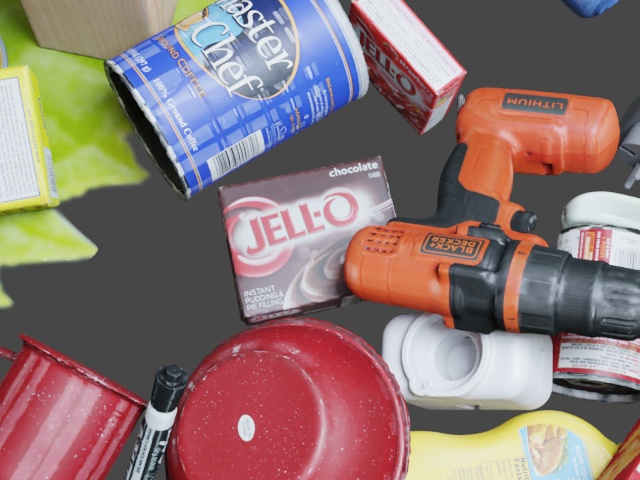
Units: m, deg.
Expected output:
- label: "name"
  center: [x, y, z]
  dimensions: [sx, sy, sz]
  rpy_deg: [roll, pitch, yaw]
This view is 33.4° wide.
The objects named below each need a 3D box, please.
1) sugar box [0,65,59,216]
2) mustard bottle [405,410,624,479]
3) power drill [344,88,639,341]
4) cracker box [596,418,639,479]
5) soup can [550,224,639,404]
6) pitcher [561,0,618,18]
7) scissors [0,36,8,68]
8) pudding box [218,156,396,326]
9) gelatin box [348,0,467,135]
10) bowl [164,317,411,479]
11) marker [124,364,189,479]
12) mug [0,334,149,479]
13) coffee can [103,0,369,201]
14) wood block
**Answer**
- label: "sugar box"
  center: [-0.266, -0.051, 0.690]
  dimensions: [0.176, 0.048, 0.093]
  rpy_deg: [-10, 89, -4]
- label: "mustard bottle"
  center: [0.127, 0.156, 0.658]
  dimensions: [0.191, 0.058, 0.096]
  rpy_deg: [-8, 79, -6]
- label: "power drill"
  center: [0.127, -0.019, 0.650]
  dimensions: [0.185, 0.057, 0.187]
  rpy_deg: [10, 42, 22]
- label: "cracker box"
  center: [0.234, 0.169, 0.585]
  dimensions: [0.164, 0.072, 0.213]
  rpy_deg: [41, 51, 11]
- label: "soup can"
  center: [0.181, 0.048, 0.687]
  dimensions: [0.068, 0.068, 0.102]
  rpy_deg: [11, 74, -1]
- label: "pitcher"
  center: [0.151, -0.281, 0.754]
  dimensions: [0.149, 0.145, 0.243]
  rpy_deg: [-42, 85, -1]
- label: "scissors"
  center: [-0.267, -0.178, 0.747]
  dimensions: [0.096, 0.016, 0.202]
  rpy_deg: [-12, 75, -7]
- label: "pudding box"
  center: [-0.005, 0.001, 0.702]
  dimensions: [0.113, 0.039, 0.090]
  rpy_deg: [-11, 75, -7]
- label: "gelatin box"
  center: [0.054, -0.122, 0.723]
  dimensions: [0.030, 0.073, 0.089]
  rpy_deg: [-39, 80, -13]
- label: "bowl"
  center: [-0.031, 0.116, 0.630]
  dimensions: [0.162, 0.055, 0.162]
  rpy_deg: [-8, 67, 19]
- label: "marker"
  center: [-0.099, 0.117, 0.628]
  dimensions: [0.020, 0.121, 0.020]
  rpy_deg: [14, 37, -11]
- label: "mug"
  center: [-0.169, 0.108, 0.638]
  dimensions: [0.117, 0.093, 0.081]
  rpy_deg: [27, 80, 10]
- label: "coffee can"
  center: [-0.054, -0.104, 0.695]
  dimensions: [0.140, 0.103, 0.103]
  rpy_deg: [-32, 79, -11]
- label: "wood block"
  center: [-0.140, -0.195, 0.661]
  dimensions: [0.091, 0.206, 0.090]
  rpy_deg: [12, 74, 0]
